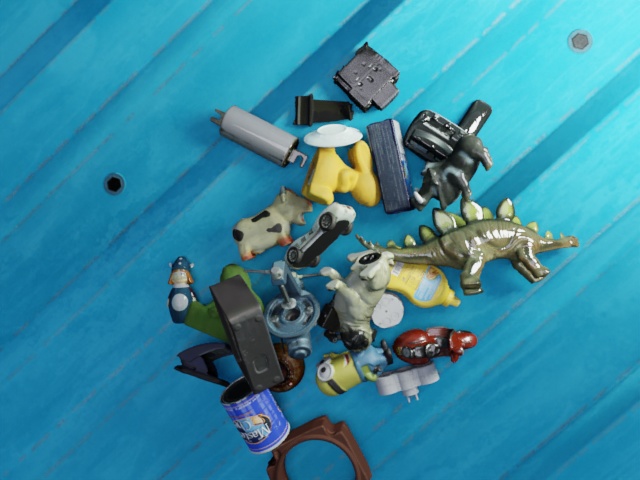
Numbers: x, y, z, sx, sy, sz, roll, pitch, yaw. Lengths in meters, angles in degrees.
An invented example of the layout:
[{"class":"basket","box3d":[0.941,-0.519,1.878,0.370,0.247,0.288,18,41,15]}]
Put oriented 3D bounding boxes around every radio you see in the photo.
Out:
[{"class":"radio","box3d":[-0.148,0.197,1.098,0.073,0.131,0.229,-24,125,-16]}]

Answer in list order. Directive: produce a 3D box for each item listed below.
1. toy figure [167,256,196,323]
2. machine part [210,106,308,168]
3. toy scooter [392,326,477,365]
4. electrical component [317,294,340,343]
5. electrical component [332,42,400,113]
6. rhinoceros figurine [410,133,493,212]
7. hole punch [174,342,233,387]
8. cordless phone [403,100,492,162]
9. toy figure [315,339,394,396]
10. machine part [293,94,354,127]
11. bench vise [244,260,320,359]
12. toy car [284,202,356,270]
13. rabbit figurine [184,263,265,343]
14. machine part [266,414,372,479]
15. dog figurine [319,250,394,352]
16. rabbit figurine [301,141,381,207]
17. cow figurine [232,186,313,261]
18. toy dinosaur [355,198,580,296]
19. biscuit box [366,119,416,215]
[{"class":"toy figure","box3d":[-0.321,0.115,1.250,0.064,0.058,0.154,-1,87,-32]},{"class":"machine part","box3d":[-0.138,-0.235,1.220,0.243,0.079,0.079,27,92,6]},{"class":"toy scooter","box3d":[0.247,0.229,1.148,0.184,0.135,0.075,-8,91,7]},{"class":"electrical component","box3d":[0.039,0.177,1.205,0.045,0.078,0.102,30,88,44]},{"class":"electrical component","box3d":[0.112,-0.355,1.205,0.134,0.058,0.115,44,96,5]},{"class":"rhinoceros figurine","box3d":[0.266,-0.129,1.101,0.112,0.073,0.190,39,114,-2]},{"class":"hole punch","box3d":[-0.255,0.271,1.207,0.116,0.142,0.092,12,75,7]},{"class":"cordless phone","box3d":[0.286,-0.254,1.185,0.147,0.088,0.184,34,82,6]},{"class":"toy figure","box3d":[0.076,0.286,1.193,0.180,0.082,0.089,-20,94,2]},{"class":"machine part","box3d":[0.009,-0.295,1.226,0.139,0.039,0.084,5,85,8]},{"class":"bench vise","box3d":[-0.061,0.119,1.126,0.129,0.240,0.224,-5,47,13]},{"class":"toy car","box3d":[-0.002,-0.004,1.180,0.201,0.073,0.056,-45,54,27]},{"class":"rabbit figurine","box3d":[-0.204,0.139,1.208,0.159,0.121,0.170,19,77,13]},{"class":"machine part","box3d":[-0.002,0.514,1.197,0.201,0.087,0.201,-28,86,4]},{"class":"dog figurine","box3d":[0.102,0.132,1.142,0.172,0.121,0.190,-21,113,9]},{"class":"rabbit figurine","box3d":[0.060,-0.137,1.197,0.173,0.122,0.162,21,82,-8]},{"class":"cow figurine","box3d":[-0.108,-0.042,1.216,0.195,0.085,0.127,-23,93,7]},{"class":"toy dinosaur","box3d":[0.319,0.015,1.144,0.472,0.105,0.198,-7,69,-2]},{"class":"biscuit box","box3d":[0.158,-0.158,1.178,0.063,0.059,0.202,-12,88,25]}]
